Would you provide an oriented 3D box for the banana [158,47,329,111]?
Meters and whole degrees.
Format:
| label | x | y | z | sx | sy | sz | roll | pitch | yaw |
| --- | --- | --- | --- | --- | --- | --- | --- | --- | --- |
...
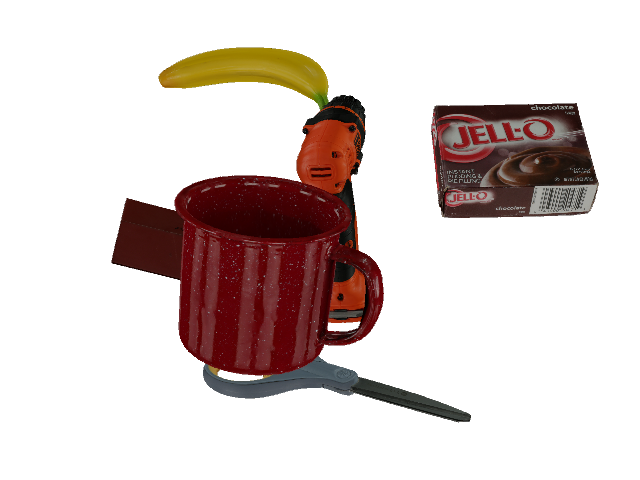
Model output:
| label | x | y | z | sx | sy | sz | roll | pitch | yaw |
| --- | --- | --- | --- | --- | --- | --- | --- | --- | --- |
| banana | -0.072 | -0.176 | 1.123 | 0.198 | 0.037 | 0.069 | 10 | 44 | 19 |

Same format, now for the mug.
| label | x | y | z | sx | sy | sz | roll | pitch | yaw |
| --- | --- | --- | --- | --- | --- | --- | --- | --- | --- |
| mug | -0.022 | 0.021 | 0.569 | 0.117 | 0.081 | 0.093 | 13 | 24 | 16 |

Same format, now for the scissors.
| label | x | y | z | sx | sy | sz | roll | pitch | yaw |
| --- | --- | --- | --- | --- | --- | --- | --- | --- | --- |
| scissors | -0.001 | 0.106 | 0.767 | 0.202 | 0.016 | 0.096 | 23 | 35 | 36 |

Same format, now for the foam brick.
| label | x | y | z | sx | sy | sz | roll | pitch | yaw |
| --- | --- | --- | --- | --- | --- | --- | --- | --- | --- |
| foam brick | -0.165 | -0.001 | 1.071 | 0.078 | 0.051 | 0.053 | 15 | 26 | -8 |

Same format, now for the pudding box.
| label | x | y | z | sx | sy | sz | roll | pitch | yaw |
| --- | --- | --- | --- | --- | --- | --- | --- | --- | --- |
| pudding box | 0.142 | -0.061 | 0.799 | 0.113 | 0.090 | 0.039 | 0 | -41 | -1 |

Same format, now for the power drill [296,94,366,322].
| label | x | y | z | sx | sy | sz | roll | pitch | yaw |
| --- | --- | --- | --- | --- | --- | --- | --- | --- | --- |
| power drill | 0.019 | -0.031 | 0.998 | 0.057 | 0.188 | 0.184 | -3 | 23 | 12 |
